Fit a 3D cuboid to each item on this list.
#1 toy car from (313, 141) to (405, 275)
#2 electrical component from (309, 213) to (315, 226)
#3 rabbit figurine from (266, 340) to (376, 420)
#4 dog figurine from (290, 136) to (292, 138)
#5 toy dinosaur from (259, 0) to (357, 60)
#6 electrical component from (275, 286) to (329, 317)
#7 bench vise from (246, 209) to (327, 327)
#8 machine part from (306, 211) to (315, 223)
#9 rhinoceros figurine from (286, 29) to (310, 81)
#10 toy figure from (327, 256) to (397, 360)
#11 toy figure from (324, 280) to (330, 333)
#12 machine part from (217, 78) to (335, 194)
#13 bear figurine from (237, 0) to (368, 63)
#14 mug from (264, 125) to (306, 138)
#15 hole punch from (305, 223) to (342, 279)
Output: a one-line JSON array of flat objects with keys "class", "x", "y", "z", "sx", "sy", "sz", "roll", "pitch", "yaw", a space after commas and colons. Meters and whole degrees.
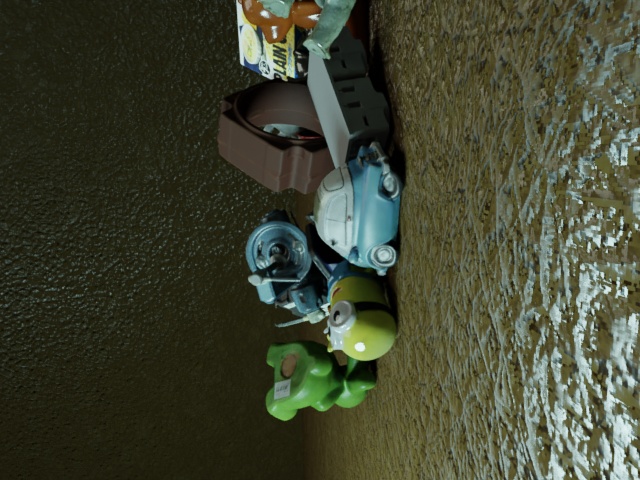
[{"class": "toy car", "x": 0.044, "y": -0.036, "z": 0.661, "sx": 0.109, "sy": 0.103, "sz": 0.161, "roll": -101, "pitch": 9, "yaw": -55}, {"class": "electrical component", "x": -0.002, "y": -0.003, "z": 0.953, "sx": 0.063, "sy": 0.021, "sz": 0.094, "roll": -85, "pitch": -20, "yaw": -77}, {"class": "rabbit figurine", "x": 0.019, "y": 0.215, "z": 0.866, "sx": 0.159, "sy": 0.170, "sz": 0.121, "roll": -36, "pitch": 46, "yaw": 32}, {"class": "dog figurine", "x": -0.004, "y": -0.266, "z": 1.179, "sx": 0.172, "sy": 0.121, "sz": 0.191, "roll": 54, "pitch": 171, "yaw": -27}, {"class": "toy dinosaur", "x": 0.031, "y": -0.336, "z": 0.589, "sx": 0.192, "sy": 0.131, "sz": 0.405, "roll": -64, "pitch": 17, "yaw": -8}, {"class": "electrical component", "x": -0.012, "y": 0.117, "z": 1.125, "sx": 0.134, "sy": 0.115, "sz": 0.058, "roll": 27, "pitch": -130, "yaw": -45}, {"class": "bench vise", "x": -0.062, "y": 0.061, "z": 0.930, "sx": 0.240, "sy": 0.129, "sz": 0.223, "roll": -38, "pitch": -62, "yaw": -73}, {"class": "machine part", "x": 0.033, "y": -0.043, "z": 0.815, "sx": 0.139, "sy": 0.084, "sz": 0.039, "roll": 24, "pitch": 138, "yaw": 65}, {"class": "rhinoceros figurine", "x": 0.000, "y": -0.304, "z": 1.000, "sx": 0.073, "sy": 0.112, "sz": 0.190, "roll": -12, "pitch": -93, "yaw": -67}, {"class": "toy figure", "x": 0.053, "y": 0.081, "z": 0.721, "sx": 0.180, "sy": 0.089, "sz": 0.082, "roll": -84, "pitch": -10, "yaw": -61}, {"class": "toy figure", "x": 0.038, "y": 0.106, "z": 0.967, "sx": 0.058, "sy": 0.064, "sz": 0.154, "roll": -177, "pitch": 86, "yaw": -71}, {"class": "machine part", "x": -0.046, "y": -0.175, "z": 0.864, "sx": 0.201, "sy": 0.201, "sz": 0.087, "roll": 35, "pitch": 139, "yaw": 24}, {"class": "bear figurine", "x": -0.029, "y": -0.329, "z": 0.820, "sx": 0.120, "sy": 0.196, "sz": 0.131, "roll": -122, "pitch": 29, "yaw": -73}, {"class": "mug", "x": -0.066, "y": -0.240, "z": 1.091, "sx": 0.109, "sy": 0.081, "sz": 0.107, "roll": -59, "pitch": -22, "yaw": -2}, {"class": "hole punch", "x": 0.043, "y": 0.019, "z": 0.861, "sx": 0.115, "sy": 0.092, "sz": 0.142, "roll": 57, "pitch": -172, "yaw": -28}]
